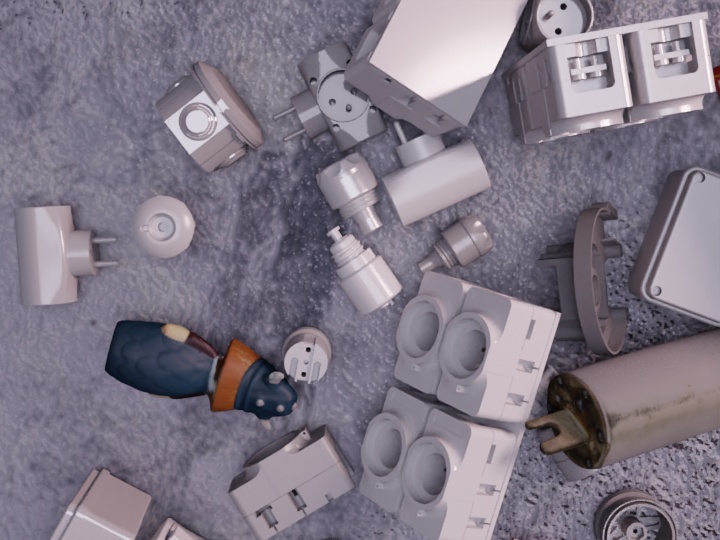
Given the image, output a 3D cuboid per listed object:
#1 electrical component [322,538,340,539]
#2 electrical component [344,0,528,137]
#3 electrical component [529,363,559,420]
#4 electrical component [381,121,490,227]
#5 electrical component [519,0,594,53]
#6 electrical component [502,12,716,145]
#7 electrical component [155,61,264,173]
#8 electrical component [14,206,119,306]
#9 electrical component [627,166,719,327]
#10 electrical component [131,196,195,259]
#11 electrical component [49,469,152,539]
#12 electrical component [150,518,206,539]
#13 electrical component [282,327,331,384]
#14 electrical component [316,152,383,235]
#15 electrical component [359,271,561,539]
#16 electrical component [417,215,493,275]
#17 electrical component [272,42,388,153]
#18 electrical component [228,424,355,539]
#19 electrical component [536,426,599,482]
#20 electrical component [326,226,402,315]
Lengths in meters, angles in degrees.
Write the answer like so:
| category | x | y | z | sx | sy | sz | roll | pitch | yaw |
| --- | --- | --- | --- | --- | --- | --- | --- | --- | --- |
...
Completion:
| category | x | y | z | sx | sy | sz | roll | pitch | yaw |
| --- | --- | --- | --- | --- | --- | --- | --- | --- | --- |
| electrical component | -0.040 | 0.283 | 0.871 | 0.078 | 0.057 | 0.113 | -11 | 94 | -1 |
| electrical component | 0.063 | -0.189 | 0.820 | 0.089 | 0.062 | 0.150 | 31 | 76 | -18 |
| electrical component | 0.129 | 0.107 | 0.872 | 0.078 | 0.040 | 0.040 | -43 | 93 | 1 |
| electrical component | 0.053 | -0.086 | 0.856 | 0.077 | 0.043 | 0.079 | -24 | 94 | 0 |
| electrical component | 0.154 | -0.208 | 0.834 | 0.044 | 0.077 | 0.079 | 11 | 93 | -2 |
| electrical component | 0.174 | -0.133 | 0.785 | 0.105 | 0.186 | 0.060 | -10 | 94 | -1 |
| electrical component | -0.116 | -0.117 | 0.834 | 0.051 | 0.080 | 0.080 | -37 | 94 | 6 |
| electrical component | -0.232 | -0.013 | 0.855 | 0.079 | 0.043 | 0.077 | -3 | 93 | -1 |
| electrical component | 0.272 | -0.019 | 0.859 | 0.078 | 0.057 | 0.113 | 20 | 93 | -2 |
| electrical component | -0.151 | -0.034 | 0.846 | 0.048 | 0.062 | 0.048 | 0 | 94 | -1 |
| electrical component | -0.216 | 0.224 | 0.838 | 0.056 | 0.108 | 0.108 | 29 | 92 | -6 |
| electrical component | -0.134 | 0.251 | 0.864 | 0.096 | 0.061 | 0.061 | 36 | 92 | -3 |
| electrical component | -0.043 | 0.069 | 0.861 | 0.040 | 0.046 | 0.040 | 0 | 98 | -2 |
| electrical component | -0.004 | -0.059 | 0.857 | 0.043 | 0.043 | 0.062 | -29 | 95 | 1 |
| electrical component | 0.070 | 0.104 | 0.830 | 0.060 | 0.105 | 0.186 | 15 | 94 | -37 |
| electrical component | 0.074 | -0.016 | 0.866 | 0.061 | 0.035 | 0.035 | -32 | 94 | 3 |
| electrical component | -0.030 | -0.128 | 0.851 | 0.079 | 0.044 | 0.077 | -26 | 94 | 0 |
| electrical component | -0.057 | 0.167 | 0.866 | 0.089 | 0.050 | 0.055 | -31 | 94 | 1 |
| electrical component | 0.176 | 0.135 | 0.868 | 0.055 | 0.055 | 0.047 | -36 | 90 | 1 |
| electrical component | 0.000 | 0.000 | 0.862 | 0.040 | 0.040 | 0.078 | -35 | 93 | 1 |
